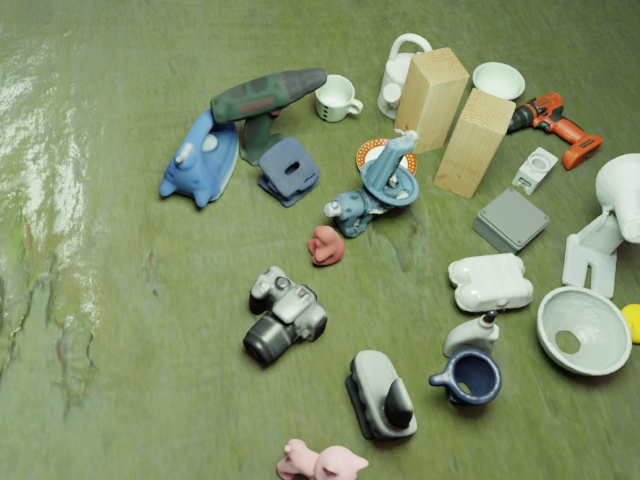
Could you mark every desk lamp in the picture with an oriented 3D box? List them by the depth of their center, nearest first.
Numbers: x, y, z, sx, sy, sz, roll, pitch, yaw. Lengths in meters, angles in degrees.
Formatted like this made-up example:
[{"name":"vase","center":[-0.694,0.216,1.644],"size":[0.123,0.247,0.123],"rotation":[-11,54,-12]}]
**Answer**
[{"name":"desk lamp","center":[0.560,-0.027,1.076],"size":[0.118,0.213,0.203],"rotation":[18,59,6]}]

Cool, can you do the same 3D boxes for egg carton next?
[{"name":"egg carton","center":[0.318,0.082,1.070],"size":[0.150,0.069,0.107],"rotation":[-6,59,-9]}]

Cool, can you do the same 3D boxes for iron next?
[{"name":"iron","center":[-0.228,-0.198,1.146],"size":[0.118,0.141,0.258],"rotation":[16,58,5]}]

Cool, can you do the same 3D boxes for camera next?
[{"name":"camera","center":[-0.077,0.132,0.981],"size":[0.143,0.101,0.137],"rotation":[38,63,17]}]

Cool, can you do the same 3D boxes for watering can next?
[{"name":"watering can","center":[0.190,-0.359,1.255],"size":[0.101,0.194,0.173],"rotation":[8,58,0]}]

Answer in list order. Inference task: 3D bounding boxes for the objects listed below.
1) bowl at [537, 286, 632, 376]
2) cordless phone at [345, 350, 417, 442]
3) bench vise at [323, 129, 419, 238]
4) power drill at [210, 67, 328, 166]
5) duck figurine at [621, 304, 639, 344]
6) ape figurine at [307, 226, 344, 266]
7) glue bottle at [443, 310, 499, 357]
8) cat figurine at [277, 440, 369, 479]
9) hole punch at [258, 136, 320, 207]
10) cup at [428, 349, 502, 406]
[{"name":"bowl","center":[0.459,0.172,1.026],"size":[0.167,0.075,0.167],"rotation":[3,58,-4]},{"name":"cordless phone","center":[0.105,0.227,0.891],"size":[0.094,0.185,0.147],"rotation":[-17,61,-15]},{"name":"bench vise","center":[0.112,-0.099,1.072],"size":[0.121,0.220,0.208],"rotation":[38,63,17]},{"name":"power drill","center":[-0.101,-0.248,1.149],"size":[0.230,0.208,0.075],"rotation":[-14,61,-14]},{"name":"duck figurine","center":[0.603,0.142,1.052],"size":[0.105,0.086,0.077],"rotation":[-16,61,-14]},{"name":"ape figurine","center":[0.010,0.004,1.074],"size":[0.076,0.092,0.078],"rotation":[20,59,7]},{"name":"glue bottle","center":[0.263,0.157,0.957],"size":[0.078,0.173,0.037],"rotation":[14,58,3]},{"name":"cat figurine","center":[0.002,0.336,0.854],"size":[0.127,0.118,0.067],"rotation":[20,59,7]},{"name":"hole punch","center":[-0.060,-0.140,1.156],"size":[0.101,0.091,0.109],"rotation":[39,63,18]},{"name":"cup","center":[0.230,0.240,0.949],"size":[0.118,0.095,0.091],"rotation":[-4,59,-8]}]
